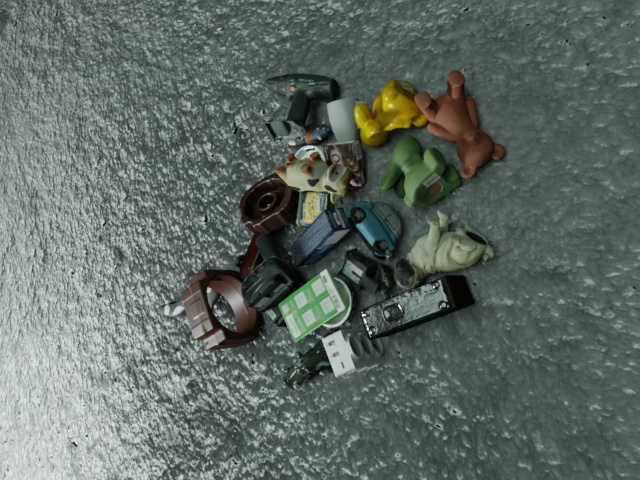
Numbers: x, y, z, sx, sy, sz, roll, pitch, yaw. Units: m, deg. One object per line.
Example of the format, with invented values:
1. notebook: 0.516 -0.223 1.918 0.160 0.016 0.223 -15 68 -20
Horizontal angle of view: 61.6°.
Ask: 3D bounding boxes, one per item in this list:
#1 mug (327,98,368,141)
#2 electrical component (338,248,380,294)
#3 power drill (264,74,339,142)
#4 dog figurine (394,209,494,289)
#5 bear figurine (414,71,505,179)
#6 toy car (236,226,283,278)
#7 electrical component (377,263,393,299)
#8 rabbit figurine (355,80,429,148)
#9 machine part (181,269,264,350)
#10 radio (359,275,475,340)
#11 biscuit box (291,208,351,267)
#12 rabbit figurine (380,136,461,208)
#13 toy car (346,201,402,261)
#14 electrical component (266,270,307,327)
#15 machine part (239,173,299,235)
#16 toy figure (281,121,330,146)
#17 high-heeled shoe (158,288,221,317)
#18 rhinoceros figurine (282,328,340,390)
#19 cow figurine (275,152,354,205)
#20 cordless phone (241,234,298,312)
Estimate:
1. mug: 0.077 -0.298 1.350 0.110 0.081 0.107 -6 98 27
2. electrical component: 0.104 0.080 1.289 0.119 0.048 0.074 33 120 32
3. power drill: -0.075 -0.356 1.422 0.232 0.085 0.207 6 53 26
4. dog figurine: 0.267 0.052 1.184 0.173 0.121 0.190 39 120 31
5. bear figurine: 0.306 -0.244 1.166 0.120 0.131 0.196 -30 62 11
6. toy car: -0.164 0.012 1.477 0.089 0.053 0.202 23 92 36
7. electrical component: 0.150 0.095 1.265 0.094 0.021 0.063 -110 26 -61
8. rabbit figurine: 0.155 -0.280 1.268 0.122 0.162 0.173 55 131 12
9. machine part: -0.259 0.184 1.429 0.087 0.201 0.201 -34 68 29
10. radio: 0.208 0.148 1.176 0.230 0.131 0.073 -28 72 27
11. biscuit box: -0.003 -0.004 1.324 0.202 0.059 0.063 -44 62 50
12. rabbit figurine: 0.220 -0.160 1.238 0.159 0.121 0.170 -48 44 26
13. toy car: 0.138 -0.035 1.265 0.103 0.109 0.162 -38 72 -3
14. electrical component: -0.095 0.145 1.415 0.134 0.058 0.115 -50 64 17
15. machine part: -0.134 -0.095 1.431 0.179 0.056 0.179 -19 47 22
16. toy figure: -0.038 -0.283 1.431 0.155 0.058 0.064 5 93 28
17. high-heeled shoe: -0.388 0.157 1.590 0.249 0.086 0.145 0 80 29
18. rhinoceros figurine: -0.009 0.294 1.311 0.190 0.112 0.073 -43 66 13
19. cow figurine: -0.003 -0.150 1.316 0.195 0.127 0.085 6 56 45
20. cordless phone: -0.152 0.078 1.391 0.146 0.088 0.184 -43 53 22
